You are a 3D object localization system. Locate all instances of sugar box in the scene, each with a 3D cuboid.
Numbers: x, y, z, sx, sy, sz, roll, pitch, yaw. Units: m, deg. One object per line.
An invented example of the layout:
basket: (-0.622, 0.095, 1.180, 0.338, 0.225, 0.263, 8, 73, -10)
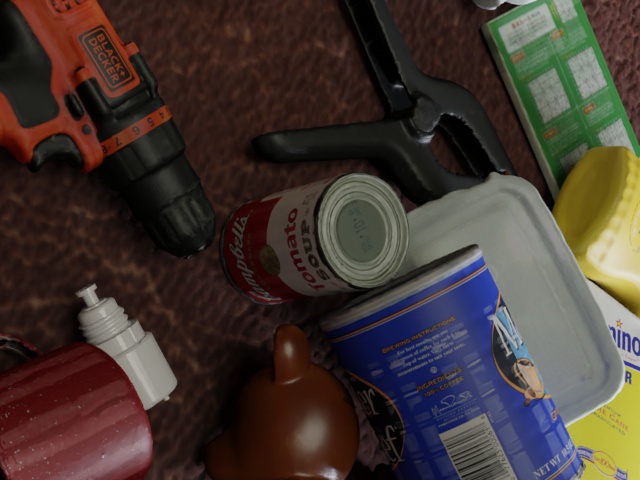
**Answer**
sugar box: (0.188, 0.119, 0.760, 0.093, 0.048, 0.176, 33, 55, -27)

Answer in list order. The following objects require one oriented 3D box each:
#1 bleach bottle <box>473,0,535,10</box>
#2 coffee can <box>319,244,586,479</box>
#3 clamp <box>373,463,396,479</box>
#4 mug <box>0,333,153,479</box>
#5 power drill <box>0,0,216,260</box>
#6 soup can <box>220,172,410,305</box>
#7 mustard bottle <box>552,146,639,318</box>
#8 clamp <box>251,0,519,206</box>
bleach bottle: (0.184, -0.271, 0.827, 0.102, 0.068, 0.250, 49, 61, -19)
coffee can: (0.075, 0.087, 0.613, 0.102, 0.103, 0.140, -25, 89, -35)
clamp: (0.096, 0.205, 0.708, 0.120, 0.039, 0.171, -8, 81, -30)
mug: (-0.145, 0.093, 0.531, 0.081, 0.093, 0.117, -24, 60, -40)
power drill: (-0.158, -0.037, 0.554, 0.187, 0.057, 0.184, -37, 101, -36)
soup can: (-0.004, 0.001, 0.627, 0.068, 0.102, 0.068, 6, 80, -35)
mustard bottle: (0.256, 0.015, 0.829, 0.191, 0.058, 0.096, 37, 68, -34)
clamp: (0.052, -0.074, 0.719, 0.209, 0.036, 0.164, 39, 63, -24)
